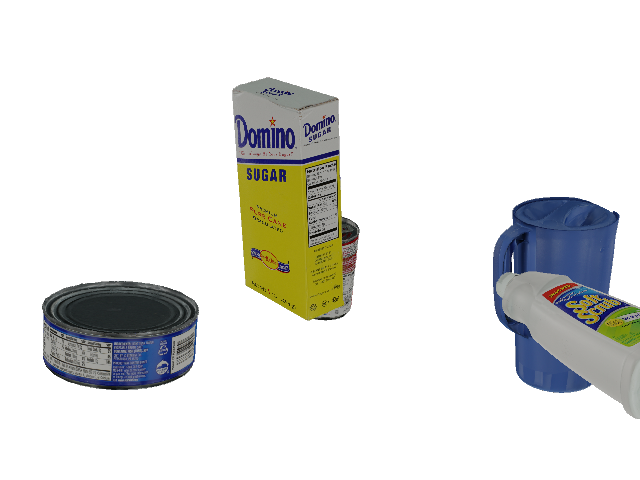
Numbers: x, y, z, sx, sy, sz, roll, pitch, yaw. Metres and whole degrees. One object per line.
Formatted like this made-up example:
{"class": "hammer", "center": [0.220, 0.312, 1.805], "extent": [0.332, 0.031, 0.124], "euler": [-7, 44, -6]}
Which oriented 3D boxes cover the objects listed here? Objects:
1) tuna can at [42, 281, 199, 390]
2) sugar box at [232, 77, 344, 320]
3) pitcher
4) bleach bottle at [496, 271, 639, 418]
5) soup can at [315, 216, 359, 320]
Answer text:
{"class": "tuna can", "center": [-0.112, 0.052, 0.596], "extent": [0.086, 0.034, 0.086], "euler": [5, 16, -1]}
{"class": "sugar box", "center": [-0.026, -0.034, 0.852], "extent": [0.048, 0.176, 0.093], "euler": [-21, 29, -33]}
{"class": "pitcher", "center": [0.305, 0.074, 1.395], "extent": [0.149, 0.243, 0.144], "euler": [4, 21, 15]}
{"class": "bleach bottle", "center": [0.253, 0.085, 1.045], "extent": [0.102, 0.068, 0.251], "euler": [-15, 24, -25]}
{"class": "soup can", "center": [0.006, 0.030, 1.203], "extent": [0.068, 0.102, 0.068], "euler": [4, 27, -2]}
